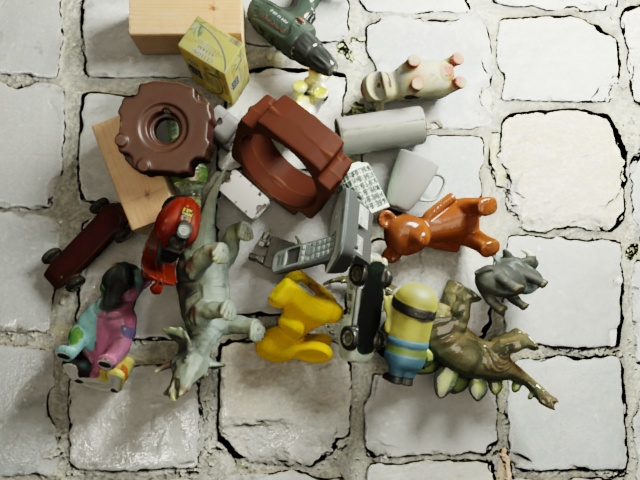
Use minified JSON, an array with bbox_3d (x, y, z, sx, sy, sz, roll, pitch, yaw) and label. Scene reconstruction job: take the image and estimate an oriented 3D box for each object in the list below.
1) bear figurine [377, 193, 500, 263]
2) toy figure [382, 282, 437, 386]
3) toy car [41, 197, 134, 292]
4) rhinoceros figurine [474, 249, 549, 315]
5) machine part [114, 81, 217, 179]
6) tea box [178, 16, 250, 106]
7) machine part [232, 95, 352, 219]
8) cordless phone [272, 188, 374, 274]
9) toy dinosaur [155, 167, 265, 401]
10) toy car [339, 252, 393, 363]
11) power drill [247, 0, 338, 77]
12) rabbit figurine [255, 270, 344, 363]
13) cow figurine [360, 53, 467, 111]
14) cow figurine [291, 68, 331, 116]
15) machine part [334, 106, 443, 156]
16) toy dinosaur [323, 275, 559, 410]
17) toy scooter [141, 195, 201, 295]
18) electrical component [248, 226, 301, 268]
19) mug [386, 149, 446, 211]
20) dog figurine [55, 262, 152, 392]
[{"bbox_3d":[0.215,-0.017,0.999,0.196,0.132,0.120,-13,107,-20],"label":"bear figurine"},{"bbox_3d":[0.159,0.164,0.939,0.082,0.089,0.180,14,84,-39],"label":"toy figure"},{"bbox_3d":[-0.436,0.011,1.011,0.089,0.053,0.202,45,97,3],"label":"toy car"},{"bbox_3d":[0.354,0.071,0.998,0.112,0.190,0.073,44,127,32],"label":"rhinoceros figurine"},{"bbox_3d":[-0.269,-0.192,0.943,0.179,0.056,0.179,0,87,-1],"label":"machine part"},{"bbox_3d":[-0.190,-0.324,0.992,0.098,0.169,0.068,31,85,1],"label":"tea box"},{"bbox_3d":[-0.053,-0.147,0.967,0.201,0.201,0.087,37,64,0],"label":"machine part"},{"bbox_3d":[-0.002,-0.004,0.970,0.184,0.088,0.146,-14,53,31],"label":"cordless phone"},{"bbox_3d":[-0.213,0.084,0.987,0.192,0.131,0.405,-16,68,31],"label":"toy dinosaur"},{"bbox_3d":[0.080,0.121,0.972,0.073,0.056,0.201,10,87,-33],"label":"toy car"},{"bbox_3d":[-0.011,-0.435,1.037,0.232,0.086,0.207,33,86,19],"label":"power drill"},{"bbox_3d":[-0.045,0.162,1.009,0.162,0.122,0.173,36,99,-9],"label":"rabbit figurine"},{"bbox_3d":[0.169,-0.304,1.043,0.195,0.127,0.085,-11,87,-18],"label":"cow figurine"},{"bbox_3d":[-0.026,-0.261,1.043,0.068,0.098,0.167,26,67,5],"label":"cow figurine"},{"bbox_3d":[0.116,-0.211,1.045,0.243,0.079,0.079,-10,87,-3],"label":"machine part"},{"bbox_3d":[0.230,0.175,1.011,0.472,0.105,0.198,37,89,11],"label":"toy dinosaur"},{"bbox_3d":[-0.262,0.017,0.924,0.075,0.135,0.183,23,115,-26],"label":"toy scooter"},{"bbox_3d":[-0.079,0.021,1.035,0.102,0.045,0.078,24,84,-1],"label":"electrical component"},{"bbox_3d":[0.182,-0.107,1.044,0.109,0.081,0.107,26,97,-6],"label":"mug"},{"bbox_3d":[-0.377,0.146,0.990,0.109,0.191,0.219,13,51,1],"label":"dog figurine"}]
